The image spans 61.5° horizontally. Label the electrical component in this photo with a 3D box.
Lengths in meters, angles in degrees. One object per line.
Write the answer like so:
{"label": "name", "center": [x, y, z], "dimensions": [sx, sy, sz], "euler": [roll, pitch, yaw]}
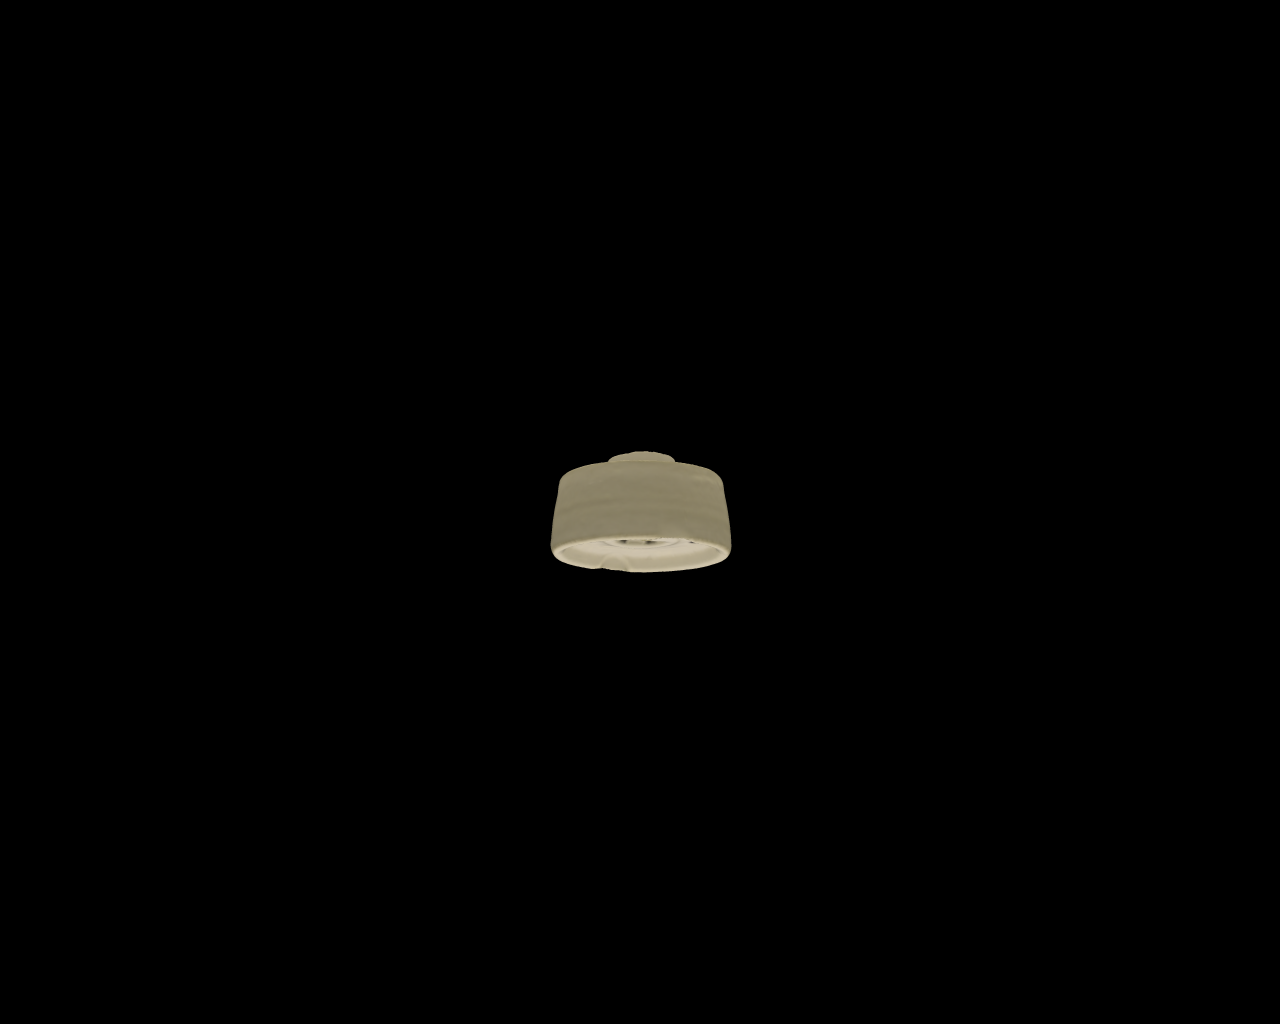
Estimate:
{"label": "electrical component", "center": [0.001, -0.003, 0.650], "dimensions": [0.108, 0.060, 0.108], "euler": [0, -13, 0]}
